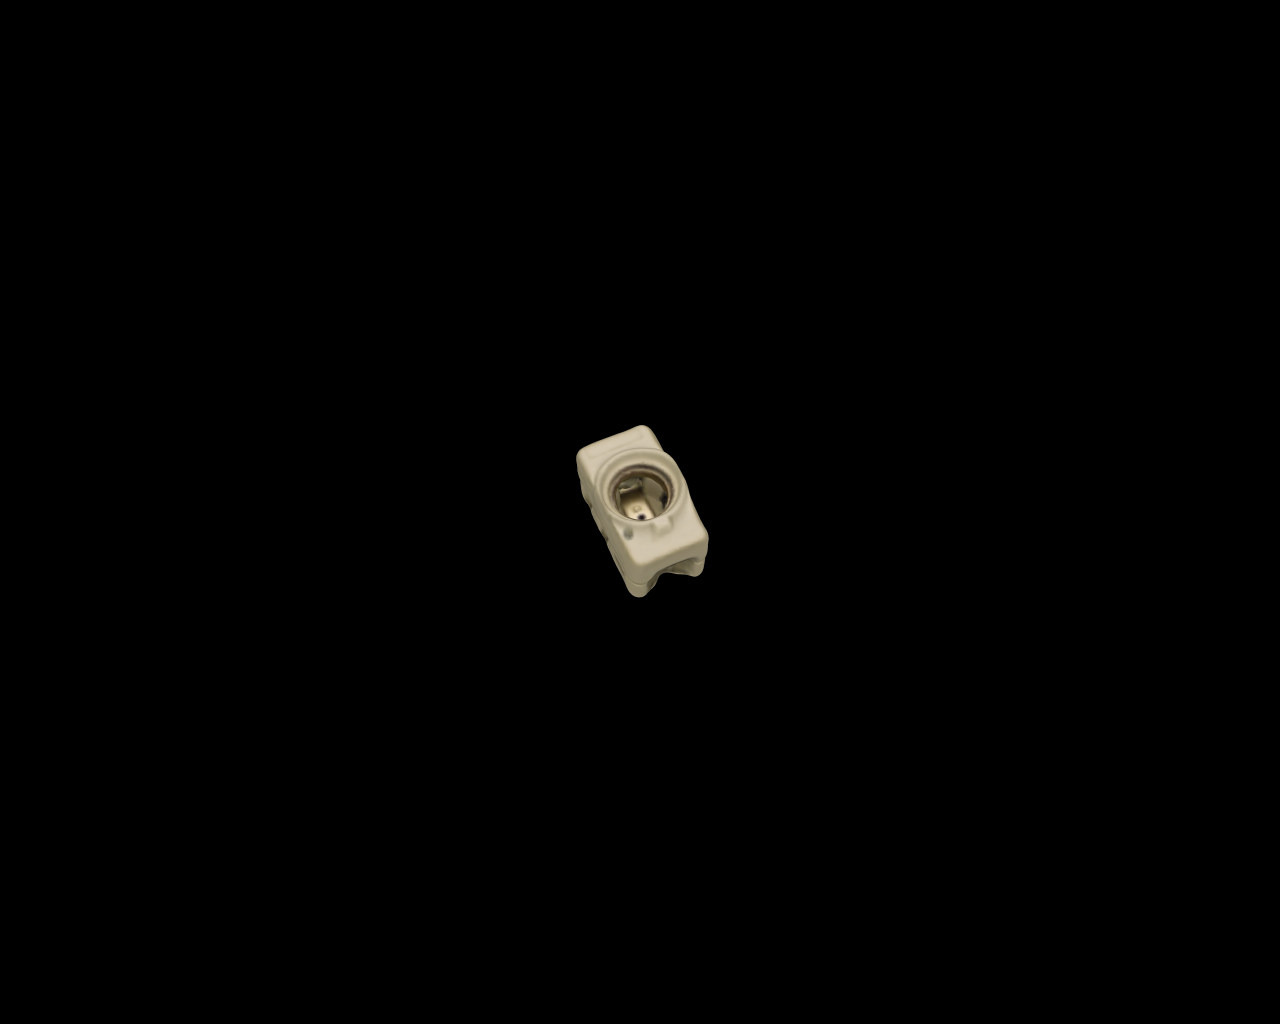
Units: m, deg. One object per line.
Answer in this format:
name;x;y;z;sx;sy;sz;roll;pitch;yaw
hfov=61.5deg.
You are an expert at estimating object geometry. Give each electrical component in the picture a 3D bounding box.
electrical component;0.001;-0.003;0.650;0.050;0.089;0.055;-21;-28;-12
